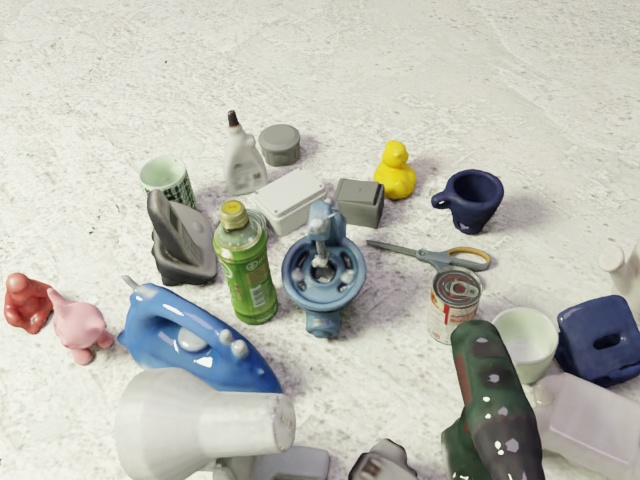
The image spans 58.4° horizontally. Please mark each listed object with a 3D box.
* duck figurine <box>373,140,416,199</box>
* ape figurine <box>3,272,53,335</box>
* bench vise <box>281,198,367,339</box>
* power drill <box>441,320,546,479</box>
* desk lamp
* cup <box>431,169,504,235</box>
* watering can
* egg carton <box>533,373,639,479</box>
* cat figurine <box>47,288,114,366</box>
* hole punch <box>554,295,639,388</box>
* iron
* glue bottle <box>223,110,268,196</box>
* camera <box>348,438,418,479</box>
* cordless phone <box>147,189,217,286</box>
[{"bbox_3d":[0.134,-0.133,1.022,0.077,0.086,0.104,-5,49,0],"label":"duck figurine"},{"bbox_3d":[-0.445,0.086,0.867,0.078,0.092,0.076,-26,52,-18],"label":"ape figurine"},{"bbox_3d":[-0.004,0.005,0.821,0.121,0.220,0.207,-12,49,-6],"label":"bench vise"},{"bbox_3d":[0.186,0.216,0.631,0.075,0.209,0.229,-4,49,1],"label":"power drill"},{"bbox_3d":[-0.098,0.229,0.636,0.203,0.214,0.118,3,49,7],"label":"desk lamp"},{"bbox_3d":[0.236,-0.051,0.938,0.118,0.095,0.091,-12,49,-7],"label":"cup"},{"bbox_3d":[0.474,0.032,0.782,0.173,0.194,0.100,-20,50,-13],"label":"watering can"},{"bbox_3d":[0.329,0.231,0.700,0.150,0.069,0.107,21,53,21],"label":"egg carton"},{"bbox_3d":[-0.349,0.115,0.818,0.067,0.118,0.127,-38,56,-26],"label":"cat figurine"},{"bbox_3d":[0.376,0.138,0.764,0.109,0.091,0.101,-15,49,-9],"label":"hole punch"},{"bbox_3d":[-0.160,0.132,0.773,0.257,0.141,0.119,21,54,21],"label":"iron"},{"bbox_3d":[-0.139,-0.155,1.002,0.078,0.173,0.037,-15,49,-9],"label":"glue bottle"},{"bbox_3d":[0.087,0.309,0.628,0.136,0.101,0.143,24,55,23],"label":"camera"},{"bbox_3d":[-0.224,-0.028,0.889,0.094,0.185,0.147,-13,49,-7],"label":"cordless phone"}]
